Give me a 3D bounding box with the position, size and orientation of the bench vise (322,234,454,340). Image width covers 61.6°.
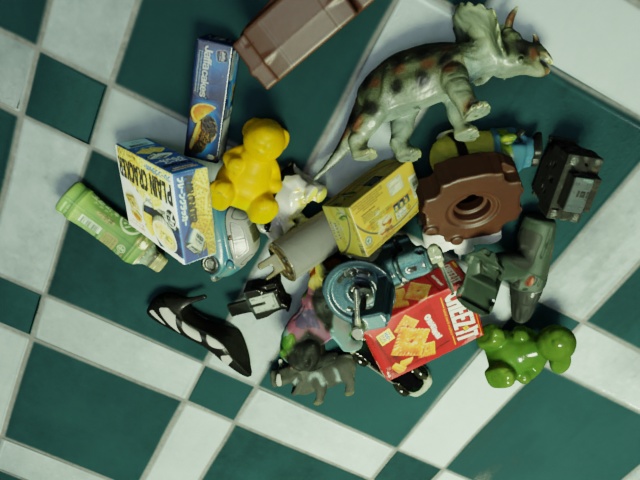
[{"bbox_3d":[0.098,0.081,0.871,0.224,0.241,0.128,-9,110,16],"label":"bench vise"}]

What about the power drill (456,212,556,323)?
[{"bbox_3d":[0.338,0.072,0.953,0.207,0.086,0.231,-9,118,-33],"label":"power drill"}]

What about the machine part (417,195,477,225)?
[{"bbox_3d":[0.235,-0.074,0.959,0.139,0.039,0.084,-12,111,13],"label":"machine part"}]

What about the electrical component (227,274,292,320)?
[{"bbox_3d":[-0.124,0.120,1.086,0.119,0.048,0.074,-19,114,15],"label":"electrical component"}]

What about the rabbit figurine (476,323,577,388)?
[{"bbox_3d":[0.416,0.217,1.027,0.159,0.121,0.170,17,148,-35],"label":"rabbit figurine"}]

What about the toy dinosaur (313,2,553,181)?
[{"bbox_3d":[0.145,-0.233,0.839,0.405,0.131,0.192,-14,72,25],"label":"toy dinosaur"}]

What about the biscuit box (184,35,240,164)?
[{"bbox_3d":[-0.181,-0.234,0.900,0.063,0.059,0.202,13,117,-2],"label":"biscuit box"}]

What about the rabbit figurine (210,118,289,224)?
[{"bbox_3d":[-0.098,-0.134,0.892,0.122,0.162,0.173,23,139,-5],"label":"rabbit figurine"}]

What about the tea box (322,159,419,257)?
[{"bbox_3d":[0.094,-0.057,0.907,0.068,0.169,0.098,8,126,49],"label":"tea box"}]

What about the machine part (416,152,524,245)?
[{"bbox_3d":[0.245,-0.065,0.879,0.179,0.056,0.179,-3,141,-3],"label":"machine part"}]

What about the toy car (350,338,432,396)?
[{"bbox_3d":[0.147,0.257,1.127,0.201,0.056,0.073,38,108,-11],"label":"toy car"}]

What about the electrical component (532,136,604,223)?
[{"bbox_3d":[0.403,-0.097,0.878,0.058,0.134,0.114,7,116,1],"label":"electrical component"}]

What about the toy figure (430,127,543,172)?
[{"bbox_3d":[0.273,-0.145,0.890,0.180,0.089,0.082,1,112,7],"label":"toy figure"}]

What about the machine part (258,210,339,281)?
[{"bbox_3d":[-0.002,-0.003,0.940,0.243,0.079,0.079,-33,117,-25],"label":"machine part"}]

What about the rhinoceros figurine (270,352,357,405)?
[{"bbox_3d":[-0.012,0.288,1.148,0.190,0.073,0.112,-13,117,11],"label":"rhinoceros figurine"}]

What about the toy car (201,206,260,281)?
[{"bbox_3d":[-0.162,-0.009,0.989,0.103,0.109,0.161,-1,109,11],"label":"toy car"}]

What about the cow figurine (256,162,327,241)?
[{"bbox_3d":[-0.066,-0.053,0.975,0.098,0.068,0.167,41,115,20],"label":"cow figurine"}]

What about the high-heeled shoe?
[{"bbox_3d":[-0.253,0.209,1.128,0.145,0.086,0.248,-20,110,18],"label":"high-heeled shoe"}]

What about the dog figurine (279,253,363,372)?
[{"bbox_3d":[-0.011,0.122,1.032,0.191,0.109,0.219,-23,115,-15],"label":"dog figurine"}]

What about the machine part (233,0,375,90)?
[{"bbox_3d":[-0.018,-0.315,0.764,0.201,0.201,0.087,-34,108,21],"label":"machine part"}]
